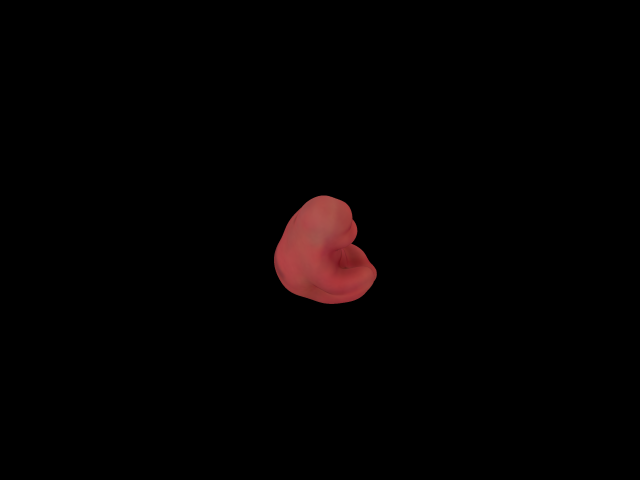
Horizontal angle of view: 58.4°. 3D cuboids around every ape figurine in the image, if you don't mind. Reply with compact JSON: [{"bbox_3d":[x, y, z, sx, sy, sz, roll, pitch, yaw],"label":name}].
[{"bbox_3d":[0.004,0.001,0.400,0.076,0.092,0.078,-8,66,-3],"label":"ape figurine"}]
